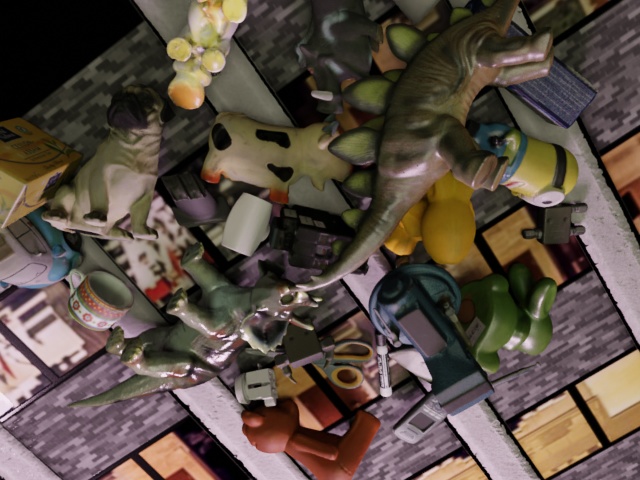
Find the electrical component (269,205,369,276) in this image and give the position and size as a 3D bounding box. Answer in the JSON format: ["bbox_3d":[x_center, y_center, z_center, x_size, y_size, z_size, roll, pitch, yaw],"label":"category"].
[{"bbox_3d":[-0.002,-0.002,0.735,0.134,0.115,0.058,11,105,-8],"label":"electrical component"}]

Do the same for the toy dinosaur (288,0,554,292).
[{"bbox_3d":[0.120,-0.123,0.621,0.199,0.105,0.471,27,88,28],"label":"toy dinosaur"}]

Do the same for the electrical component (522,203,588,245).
[{"bbox_3d":[0.348,-0.026,0.797,0.094,0.021,0.063,-6,109,-1],"label":"electrical component"}]

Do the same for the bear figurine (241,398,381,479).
[{"bbox_3d":[-0.022,0.303,0.856,0.196,0.132,0.120,28,145,17],"label":"bear figurine"}]

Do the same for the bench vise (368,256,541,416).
[{"bbox_3d":[0.147,0.103,0.716,0.223,0.241,0.129,38,108,-20],"label":"bench vise"}]

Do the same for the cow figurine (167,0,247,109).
[{"bbox_3d":[-0.143,-0.248,0.663,0.068,0.098,0.167,23,125,-17],"label":"cow figurine"}]

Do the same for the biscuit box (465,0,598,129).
[{"bbox_3d":[0.260,-0.229,0.702,0.202,0.059,0.062,33,105,-14],"label":"biscuit box"}]

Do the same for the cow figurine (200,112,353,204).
[{"bbox_3d":[-0.050,-0.117,0.712,0.195,0.085,0.127,15,112,-6],"label":"cow figurine"}]

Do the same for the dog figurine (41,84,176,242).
[{"bbox_3d":[-0.276,-0.101,0.711,0.173,0.121,0.190,1,77,26],"label":"dog figurine"}]

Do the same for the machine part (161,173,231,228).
[{"bbox_3d":[-0.163,-0.047,0.709,0.084,0.138,0.039,-6,74,2],"label":"machine part"}]

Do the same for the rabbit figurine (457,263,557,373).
[{"bbox_3d":[0.284,0.114,0.812,0.170,0.121,0.159,18,101,-29],"label":"rabbit figurine"}]

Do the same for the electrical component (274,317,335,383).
[{"bbox_3d":[-0.028,0.167,0.819,0.102,0.078,0.045,-25,147,-5],"label":"electrical component"}]

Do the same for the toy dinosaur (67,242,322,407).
[{"bbox_3d":[-0.173,0.146,0.779,0.192,0.131,0.405,36,115,-29],"label":"toy dinosaur"}]

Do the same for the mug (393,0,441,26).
[{"bbox_3d":[0.117,-0.337,0.646,0.107,0.081,0.109,41,107,-7],"label":"mug"}]

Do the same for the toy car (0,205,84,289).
[{"bbox_3d":[-0.406,0.001,0.719,0.109,0.103,0.161,-28,110,5],"label":"toy car"}]

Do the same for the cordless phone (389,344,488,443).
[{"bbox_3d":[0.154,0.231,0.845,0.146,0.089,0.184,33,108,-14],"label":"cordless phone"}]

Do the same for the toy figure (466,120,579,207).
[{"bbox_3d":[0.268,-0.110,0.734,0.180,0.082,0.089,27,107,-9],"label":"toy figure"}]

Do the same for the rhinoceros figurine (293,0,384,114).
[{"bbox_3d":[0.022,-0.254,0.670,0.112,0.073,0.190,-4,107,-1],"label":"rhinoceros figurine"}]

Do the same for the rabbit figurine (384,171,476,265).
[{"bbox_3d":[0.164,-0.034,0.705,0.122,0.173,0.162,11,112,-3],"label":"rabbit figurine"}]

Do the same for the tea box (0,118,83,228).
[{"bbox_3d":[-0.375,-0.087,0.654,0.098,0.170,0.068,33,105,-15],"label":"tea box"}]
